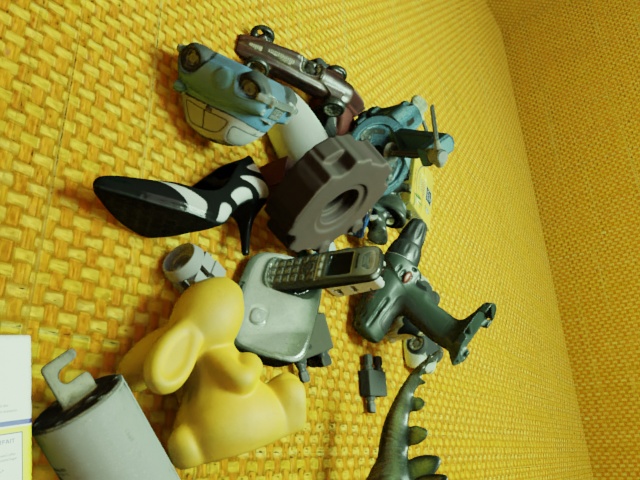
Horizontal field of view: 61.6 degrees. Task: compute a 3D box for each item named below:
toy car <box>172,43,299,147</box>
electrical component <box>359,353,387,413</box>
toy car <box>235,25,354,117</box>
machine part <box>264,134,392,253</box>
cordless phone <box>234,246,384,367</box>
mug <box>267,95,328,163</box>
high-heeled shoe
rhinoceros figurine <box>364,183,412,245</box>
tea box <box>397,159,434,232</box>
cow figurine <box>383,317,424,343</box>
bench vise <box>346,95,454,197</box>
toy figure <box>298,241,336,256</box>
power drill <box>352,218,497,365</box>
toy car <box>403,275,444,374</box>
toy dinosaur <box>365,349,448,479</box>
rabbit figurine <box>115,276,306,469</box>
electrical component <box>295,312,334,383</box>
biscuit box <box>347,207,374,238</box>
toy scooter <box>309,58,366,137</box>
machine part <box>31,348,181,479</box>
[{"bbox_3d":[-0.112,-0.168,0.662,0.103,0.162,0.109,-62,157,13],"label":"toy car"},{"bbox_3d":[0.088,0.234,0.877,0.063,0.021,0.094,27,54,-51],"label":"electrical component"},{"bbox_3d":[-0.033,-0.265,0.837,0.202,0.053,0.089,23,57,-24],"label":"toy car"},{"bbox_3d":[0.014,-0.056,0.699,0.056,0.179,0.179,50,23,23],"label":"machine part"},{"bbox_3d":[-0.012,0.074,0.636,0.088,0.184,0.147,55,35,-36],"label":"cordless phone"},{"bbox_3d":[-0.034,-0.173,0.818,0.109,0.081,0.107,-33,96,-51],"label":"mug"},{"bbox_3d":[-0.140,-0.070,0.602,0.248,0.086,0.145,30,50,-56],"label":"high-heeled shoe"},{"bbox_3d":[0.110,-0.070,0.977,0.190,0.112,0.073,-90,176,-47],"label":"rhinoceros figurine"},{"bbox_3d":[0.194,-0.101,1.159,0.098,0.068,0.170,48,39,-35],"label":"tea box"},{"bbox_3d":[0.145,0.097,0.959,0.068,0.098,0.167,29,54,-44],"label":"cow figurine"},{"bbox_3d":[0.120,-0.143,0.811,0.224,0.241,0.128,-30,114,-21],"label":"bench vise"},{"bbox_3d":[-0.003,-0.002,0.810,0.058,0.064,0.154,13,61,-15],"label":"toy figure"},{"bbox_3d":[0.174,0.087,0.869,0.232,0.207,0.085,-52,154,-14],"label":"power drill"},{"bbox_3d":[0.199,0.161,1.059,0.073,0.056,0.202,33,48,-39],"label":"toy car"},{"bbox_3d":[0.073,0.350,0.630,0.105,0.199,0.471,46,42,-42],"label":"toy dinosaur"},{"bbox_3d":[-0.113,0.123,0.531,0.162,0.122,0.173,1,79,-41],"label":"rabbit figurine"},{"bbox_3d":[-0.016,0.135,0.741,0.078,0.045,0.102,-22,92,-30],"label":"electrical component"},{"bbox_3d":[0.073,-0.096,0.915,0.062,0.059,0.203,95,12,-47],"label":"biscuit box"},{"bbox_3d":[0.033,-0.224,0.951,0.135,0.075,0.184,24,53,-46],"label":"toy scooter"},{"bbox_3d":[-0.160,0.202,0.443,0.079,0.079,0.243,-44,114,-56],"label":"machine part"}]
